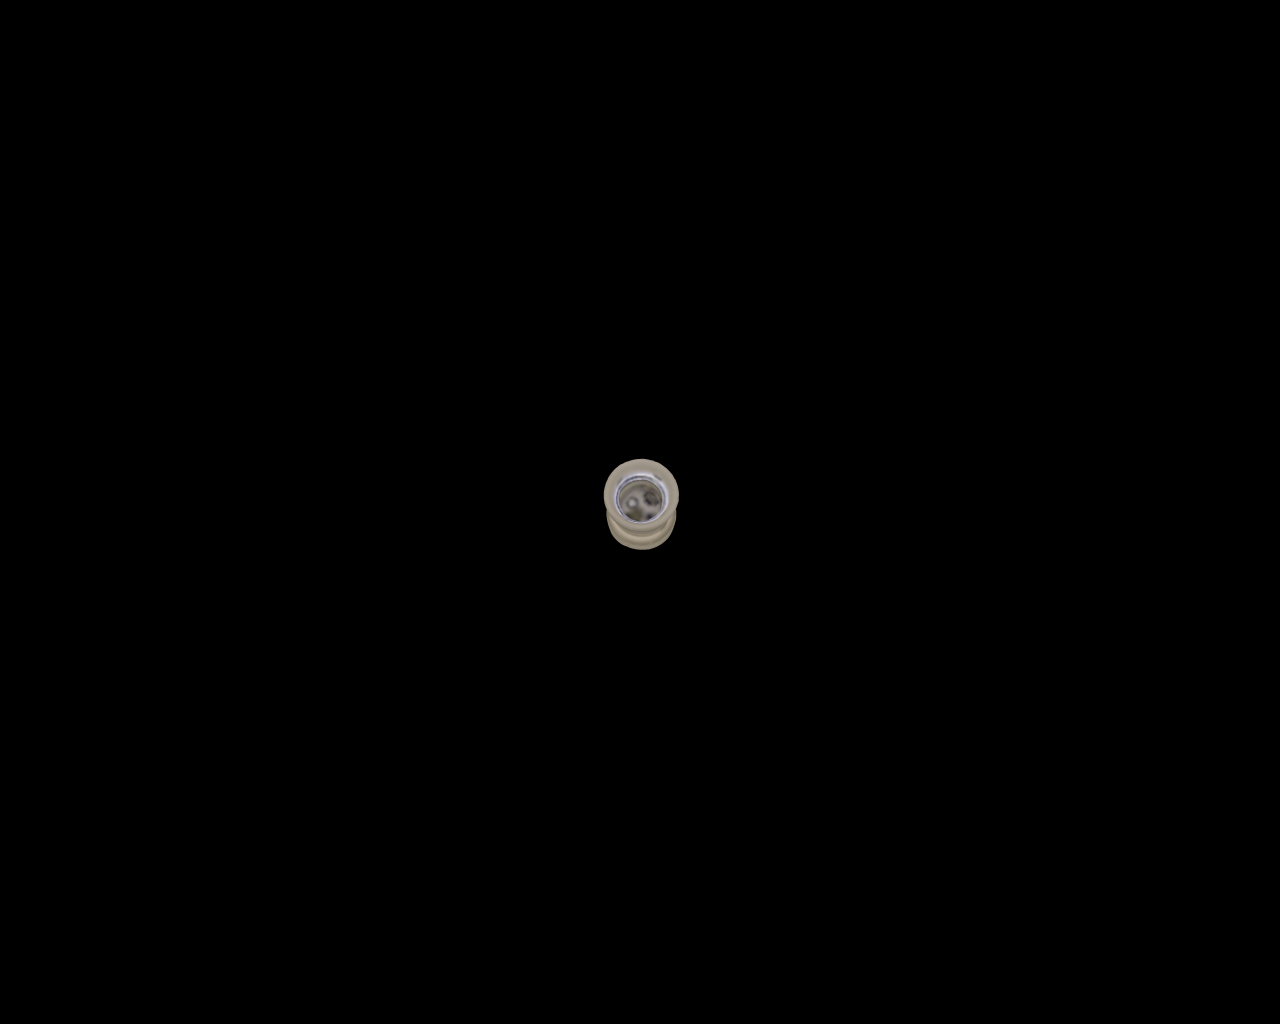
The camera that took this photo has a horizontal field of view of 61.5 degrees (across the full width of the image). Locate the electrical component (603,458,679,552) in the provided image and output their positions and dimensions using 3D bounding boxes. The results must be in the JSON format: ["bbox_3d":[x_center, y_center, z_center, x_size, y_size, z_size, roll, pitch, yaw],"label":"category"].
[{"bbox_3d":[0.001,-0.003,0.650,0.045,0.045,0.055,0,-18,0],"label":"electrical component"}]
